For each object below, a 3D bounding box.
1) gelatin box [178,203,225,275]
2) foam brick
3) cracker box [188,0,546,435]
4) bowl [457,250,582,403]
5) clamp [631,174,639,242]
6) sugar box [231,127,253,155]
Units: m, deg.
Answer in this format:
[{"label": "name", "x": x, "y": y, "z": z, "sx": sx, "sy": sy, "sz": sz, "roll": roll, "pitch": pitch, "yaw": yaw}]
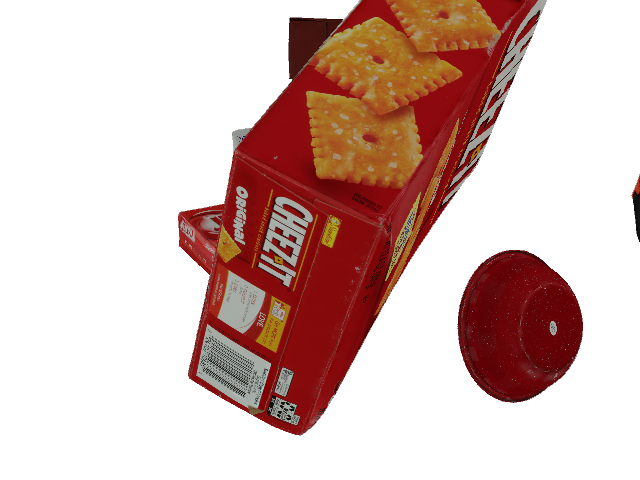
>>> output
[{"label": "gelatin box", "x": -0.043, "y": -0.002, "z": 0.728, "sx": 0.089, "sy": 0.030, "sz": 0.073, "roll": -11, "pitch": 30, "yaw": -28}, {"label": "foam brick", "x": 0.019, "y": -0.158, "z": 0.892, "sx": 0.078, "sy": 0.051, "sz": 0.053, "roll": -6, "pitch": 16, "yaw": -36}, {"label": "cracker box", "x": 0.028, "y": -0.035, "z": 0.504, "sx": 0.072, "sy": 0.213, "sz": 0.164, "roll": 29, "pitch": -40, "yaw": 9}, {"label": "bowl", "x": 0.220, "y": 0.090, "z": 1.106, "sx": 0.161, "sy": 0.162, "sz": 0.055, "roll": 0, "pitch": -2, "yaw": -34}, {"label": "clamp", "x": 0.272, "y": 0.011, "z": 0.694, "sx": 0.120, "sy": 0.039, "sz": 0.171, "roll": -3, "pitch": 46, "yaw": -22}, {"label": "sugar box", "x": -0.079, "y": -0.043, "z": 1.326, "sx": 0.048, "sy": 0.176, "sz": 0.093, "roll": -10, "pitch": 24, "yaw": -9}]
